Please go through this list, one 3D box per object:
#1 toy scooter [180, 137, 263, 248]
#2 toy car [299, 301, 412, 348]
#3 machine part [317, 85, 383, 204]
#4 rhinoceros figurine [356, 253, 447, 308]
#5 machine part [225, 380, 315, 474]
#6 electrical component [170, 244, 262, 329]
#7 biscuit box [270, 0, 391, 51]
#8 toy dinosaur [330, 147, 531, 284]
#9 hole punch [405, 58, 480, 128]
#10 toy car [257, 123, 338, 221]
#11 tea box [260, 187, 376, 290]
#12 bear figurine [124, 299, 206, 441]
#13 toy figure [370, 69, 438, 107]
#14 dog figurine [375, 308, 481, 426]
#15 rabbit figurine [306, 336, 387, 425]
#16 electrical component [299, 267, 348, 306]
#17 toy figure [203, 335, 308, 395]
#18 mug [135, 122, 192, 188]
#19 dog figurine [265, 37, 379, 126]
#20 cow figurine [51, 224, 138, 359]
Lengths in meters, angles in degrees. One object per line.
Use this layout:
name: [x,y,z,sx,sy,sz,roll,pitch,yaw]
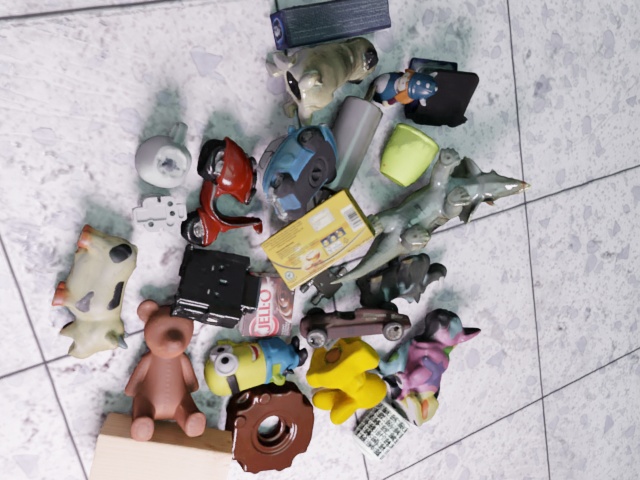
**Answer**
toy scooter: [-0.144,-0.070,0.885,0.135,0.075,0.183,14,96,-28]
toy car: [0.062,0.148,0.975,0.202,0.089,0.053,-6,109,4]
machine part: [0.045,-0.162,0.952,0.079,0.079,0.243,24,89,-27]
rhinoceros figurine: [0.164,0.080,1.055,0.190,0.073,0.112,-20,106,-20]
machine part: [-0.093,0.345,0.995,0.179,0.056,0.179,-6,103,-25]
electrical component: [-0.164,0.077,0.868,0.134,0.058,0.115,13,63,-18]
biscuit box: [0.019,-0.371,0.912,0.203,0.059,0.062,-18,108,-21]
toy dinosaur: [0.188,-0.039,1.015,0.405,0.192,0.131,-34,71,2]
hole punch: [0.220,-0.281,1.018,0.142,0.092,0.115,-4,131,-27]
toy car: [-0.046,-0.114,0.868,0.161,0.103,0.109,-55,146,-18]
tea box: [-0.002,-0.003,0.901,0.170,0.068,0.098,-31,94,12]
bear figurine: [-0.241,0.200,0.862,0.120,0.132,0.195,7,103,-28]
toy figure: [0.142,-0.264,0.936,0.058,0.155,0.064,-12,105,-25]
dog figurine: [0.234,0.248,1.102,0.219,0.109,0.191,-30,110,-20]
rabbit figurine: [0.062,0.270,1.019,0.162,0.122,0.173,-51,125,-12]
electrical component: [0.008,0.076,1.010,0.094,0.021,0.063,-44,113,-11]
toy figure: [-0.114,0.221,0.949,0.180,0.082,0.089,-5,100,-27]
mug: [-0.227,-0.127,0.817,0.080,0.107,0.109,32,88,-27]
dog figurine: [0.028,-0.282,0.876,0.191,0.172,0.121,-28,121,-11]
cow figurine: [-0.337,0.088,0.822,0.127,0.085,0.194,21,90,-20]
